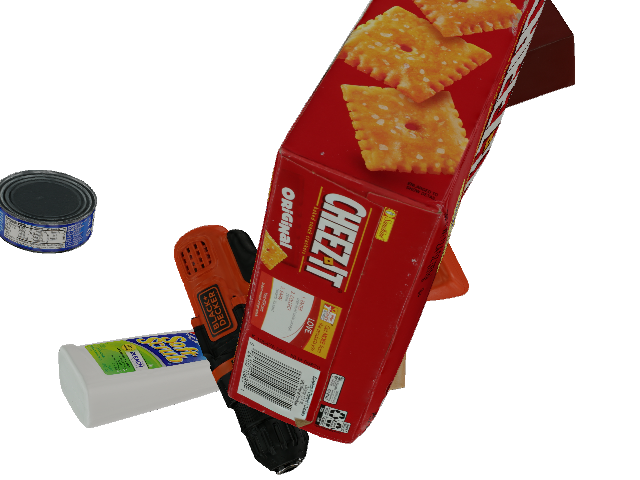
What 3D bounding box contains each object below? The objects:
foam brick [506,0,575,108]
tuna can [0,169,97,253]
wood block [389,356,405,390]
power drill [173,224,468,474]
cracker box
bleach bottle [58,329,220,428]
[{"bbox_3d":[0.138,-0.134,0.774,0.078,0.051,0.053,-19,-37,-2],"label":"foam brick"},{"bbox_3d":[-0.238,-0.025,0.921,0.086,0.034,0.086,10,32,-7],"label":"tuna can"},{"bbox_3d":[0.038,0.059,1.192,0.090,0.206,0.091,-5,13,-31],"label":"wood block"},{"bbox_3d":[0.002,0.043,0.729,0.188,0.184,0.057,-28,-16,14],"label":"power drill"},{"bbox_3d":[0.038,-0.037,0.493,0.072,0.213,0.164,23,-42,7],"label":"cracker box"},{"bbox_3d":[-0.157,0.137,1.199,0.250,0.068,0.103,-11,31,-28],"label":"bleach bottle"}]
